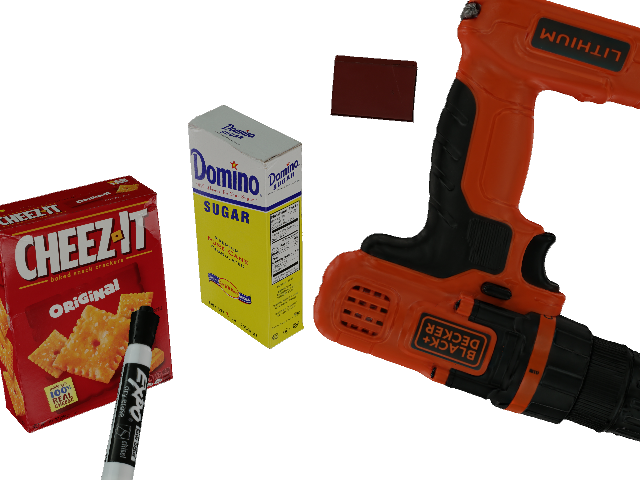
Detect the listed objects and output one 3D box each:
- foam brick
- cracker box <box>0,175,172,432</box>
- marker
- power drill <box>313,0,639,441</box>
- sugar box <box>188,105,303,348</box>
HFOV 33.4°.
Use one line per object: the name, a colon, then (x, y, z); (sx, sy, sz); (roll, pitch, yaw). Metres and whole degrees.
foam brick: (0.049, -0.141, 0.987); (0.078, 0.051, 0.053); (5, 16, 3)
cracker box: (-0.235, 0.061, 1.048); (0.163, 0.214, 0.072); (-17, 28, -32)
marker: (-0.118, 0.097, 0.666); (0.020, 0.121, 0.020); (4, -28, 2)
power drill: (0.107, -0.011, 0.502); (0.184, 0.188, 0.057); (18, 6, 2)
sugar box: (-0.058, -0.009, 0.848); (0.048, 0.176, 0.093); (-31, 44, -34)
